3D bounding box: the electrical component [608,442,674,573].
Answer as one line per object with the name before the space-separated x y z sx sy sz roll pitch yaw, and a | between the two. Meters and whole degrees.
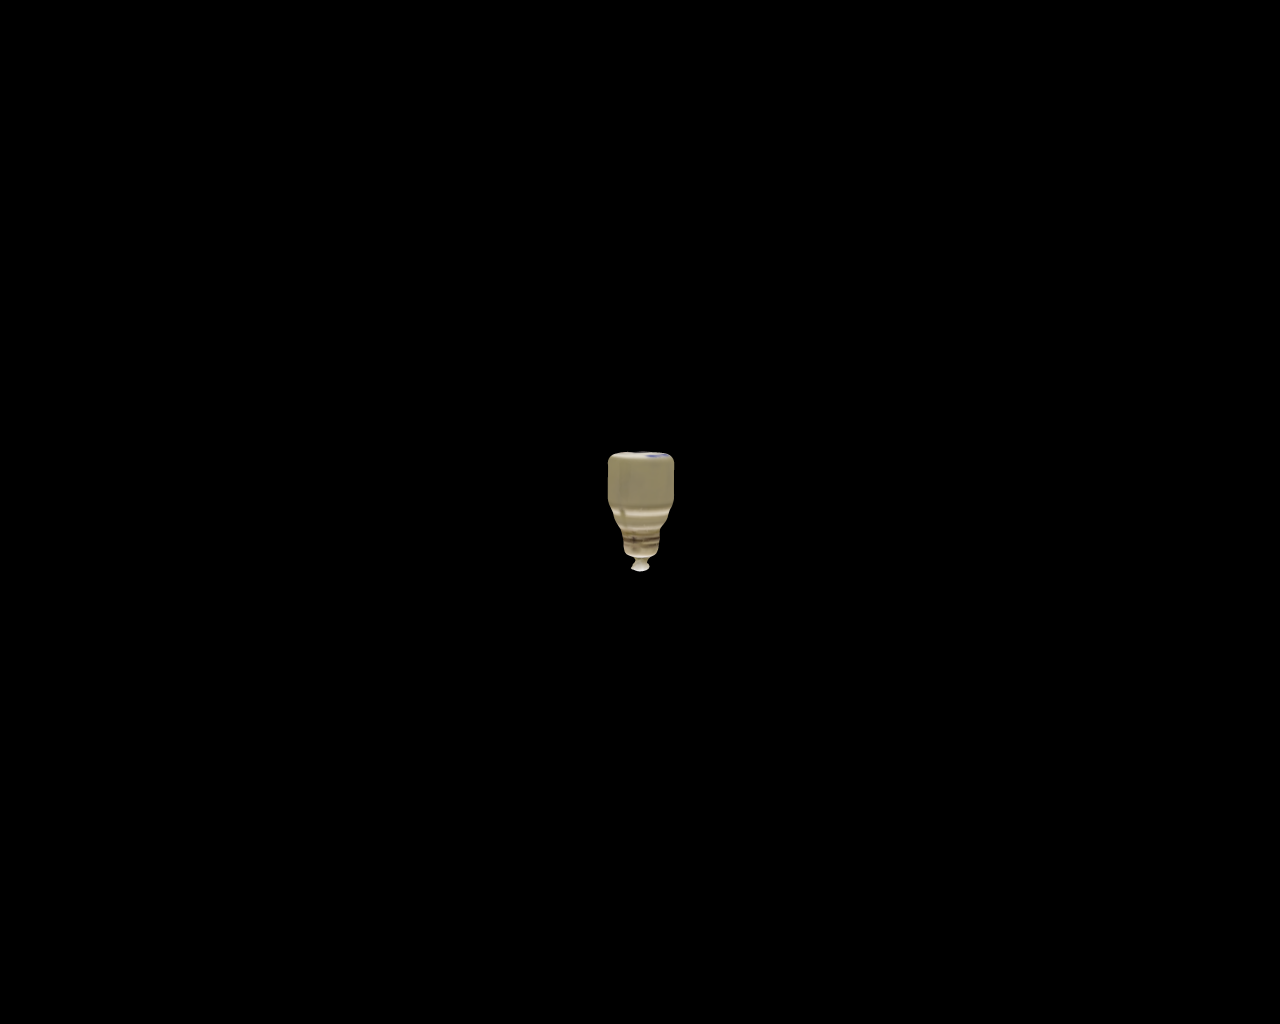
electrical component | 0.001 -0.003 0.650 0.040 0.078 0.040 0 7 0
